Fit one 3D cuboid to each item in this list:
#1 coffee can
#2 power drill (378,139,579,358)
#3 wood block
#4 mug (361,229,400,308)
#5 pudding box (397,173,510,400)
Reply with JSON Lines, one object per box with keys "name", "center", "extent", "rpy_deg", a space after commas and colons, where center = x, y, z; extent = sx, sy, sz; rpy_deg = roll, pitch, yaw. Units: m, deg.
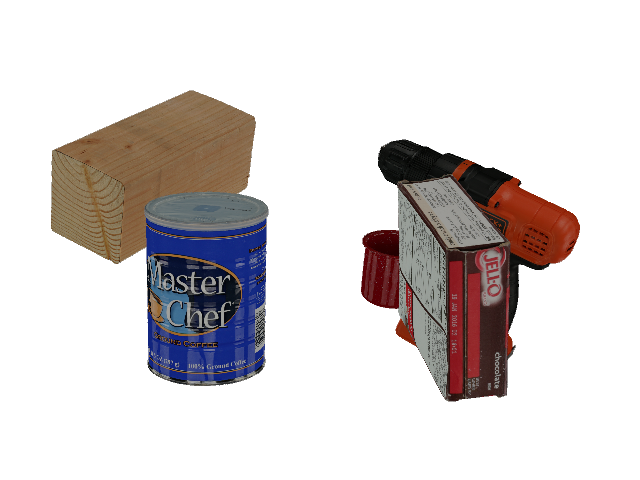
{"name": "coffee can", "center": [-0.096, 0.038, 0.904], "extent": [0.103, 0.140, 0.103], "rpy_deg": [1, 16, -1]}
{"name": "power drill", "center": [0.119, 0.017, 0.931], "extent": [0.185, 0.188, 0.057], "rpy_deg": [29, 42, 25]}
{"name": "wood block", "center": [-0.163, -0.069, 1.068], "extent": [0.090, 0.091, 0.205], "rpy_deg": [25, 34, 23]}
{"name": "mug", "center": [0.109, 0.044, 1.448], "extent": [0.117, 0.081, 0.093], "rpy_deg": [18, 26, 28]}
{"name": "pudding box", "center": [0.072, 0.023, 0.595], "extent": [0.039, 0.090, 0.113], "rpy_deg": [-6, 23, -9]}
